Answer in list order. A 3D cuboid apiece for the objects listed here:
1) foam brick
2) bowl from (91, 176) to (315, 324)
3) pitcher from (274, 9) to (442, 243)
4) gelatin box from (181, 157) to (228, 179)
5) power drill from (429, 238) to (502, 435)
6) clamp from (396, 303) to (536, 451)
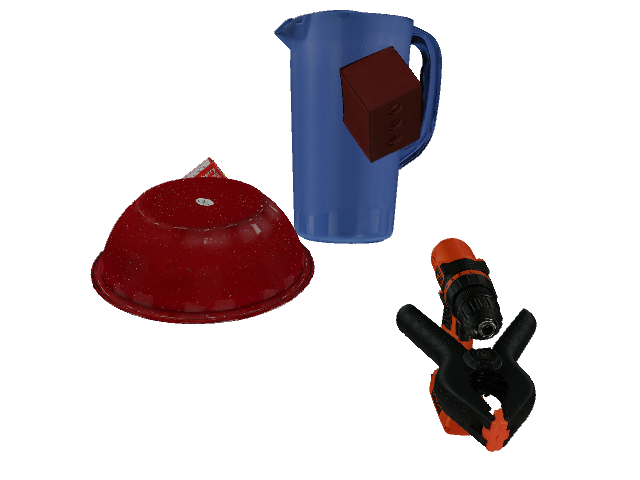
[{"bbox_3d":[0.052,-0.116,0.910,0.053,0.051,0.078,-26,-28,-10],"label":"foam brick"},{"bbox_3d":[-0.084,-0.003,0.764,0.162,0.055,0.162,1,26,-1],"label":"bowl"},{"bbox_3d":[0.039,-0.122,1.146,0.149,0.243,0.144,5,8,23],"label":"pitcher"},{"bbox_3d":[-0.125,-0.030,1.104,0.089,0.073,0.030,-38,22,0],"label":"gelatin box"},{"bbox_3d":[0.155,0.111,1.142,0.057,0.188,0.184,-2,24,-3],"label":"power drill"},{"bbox_3d":[0.138,0.103,0.865,0.120,0.039,0.171,-7,34,-8],"label":"clamp"}]
